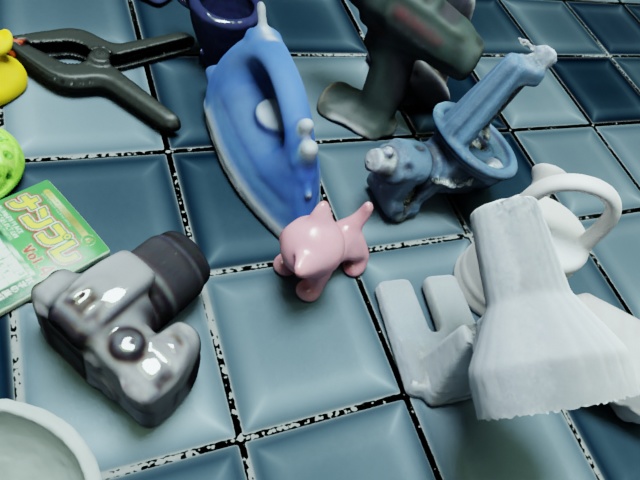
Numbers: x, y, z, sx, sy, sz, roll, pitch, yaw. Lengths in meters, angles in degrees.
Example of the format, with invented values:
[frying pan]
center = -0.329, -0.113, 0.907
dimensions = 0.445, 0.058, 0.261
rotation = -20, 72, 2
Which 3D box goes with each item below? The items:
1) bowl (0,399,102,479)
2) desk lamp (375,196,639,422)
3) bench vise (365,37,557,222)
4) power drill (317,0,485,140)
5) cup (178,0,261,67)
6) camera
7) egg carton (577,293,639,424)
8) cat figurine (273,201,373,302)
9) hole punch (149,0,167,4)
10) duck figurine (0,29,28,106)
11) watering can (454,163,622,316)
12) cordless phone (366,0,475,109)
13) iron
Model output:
[bowl]
center = -0.228, 0.197, 0.377
dimensions = 0.168, 0.074, 0.167
rotation = 9, 54, -12
[desk lamp]
center = 0.146, 0.075, 0.500
dimensions = 0.118, 0.213, 0.203
rotation = -4, 57, -21
[bench vise]
center = 0.159, -0.110, 0.632
dimensions = 0.208, 0.219, 0.121
rotation = -33, 71, -33
[power drill]
center = 0.069, -0.232, 0.695
dimensions = 0.229, 0.208, 0.076
rotation = 26, 52, 1
[cup]
center = -0.135, -0.269, 0.724
dimensions = 0.118, 0.095, 0.092
rotation = 25, 52, 0
[camera]
center = -0.147, 0.057, 0.486
dimensions = 0.143, 0.100, 0.137
rotation = 38, 53, 10
[egg carton]
center = 0.303, 0.125, 0.609
dimensions = 0.150, 0.069, 0.107
rotation = 27, 52, 1
[cat figurine]
center = 0.005, 0.002, 0.565
dimensions = 0.128, 0.117, 0.067
rotation = -31, 70, -33
[hole punch]
center = -0.235, -0.394, 0.782
dimensions = 0.101, 0.091, 0.109
rotation = 27, 52, 1
[duck figurine]
center = -0.366, -0.190, 0.597
dimensions = 0.105, 0.086, 0.077
rotation = -25, 66, -31
[watering can]
center = 0.225, -0.007, 0.597
dimensions = 0.101, 0.194, 0.172
rotation = 5, 55, -15
[cordless phone]
center = 0.145, -0.284, 0.772
dimensions = 0.094, 0.185, 0.147
rotation = -13, 61, -26
[iron]
center = -0.043, -0.129, 0.627
dimensions = 0.119, 0.141, 0.258
rotation = -10, 60, -24
